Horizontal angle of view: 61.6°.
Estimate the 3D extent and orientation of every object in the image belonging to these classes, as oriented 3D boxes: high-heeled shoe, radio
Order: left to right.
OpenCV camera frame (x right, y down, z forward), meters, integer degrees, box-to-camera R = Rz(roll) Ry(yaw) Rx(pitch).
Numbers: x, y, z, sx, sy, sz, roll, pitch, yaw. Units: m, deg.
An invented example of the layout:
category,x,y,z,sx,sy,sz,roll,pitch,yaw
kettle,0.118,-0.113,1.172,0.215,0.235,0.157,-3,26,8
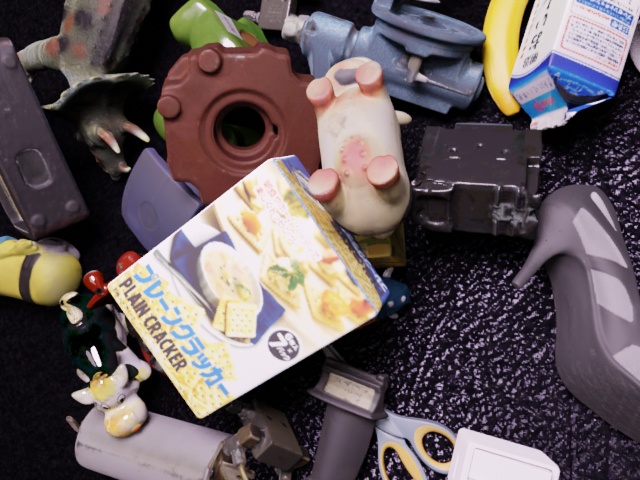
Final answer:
category,x,y,z,sx,sy,sz,roll,pitch,yaw
radio,-0.362,-0.115,0.632,0.073,0.229,0.131,-32,30,-31
high-heeled shoe,0.278,0.068,0.492,0.145,0.086,0.249,-39,88,-23

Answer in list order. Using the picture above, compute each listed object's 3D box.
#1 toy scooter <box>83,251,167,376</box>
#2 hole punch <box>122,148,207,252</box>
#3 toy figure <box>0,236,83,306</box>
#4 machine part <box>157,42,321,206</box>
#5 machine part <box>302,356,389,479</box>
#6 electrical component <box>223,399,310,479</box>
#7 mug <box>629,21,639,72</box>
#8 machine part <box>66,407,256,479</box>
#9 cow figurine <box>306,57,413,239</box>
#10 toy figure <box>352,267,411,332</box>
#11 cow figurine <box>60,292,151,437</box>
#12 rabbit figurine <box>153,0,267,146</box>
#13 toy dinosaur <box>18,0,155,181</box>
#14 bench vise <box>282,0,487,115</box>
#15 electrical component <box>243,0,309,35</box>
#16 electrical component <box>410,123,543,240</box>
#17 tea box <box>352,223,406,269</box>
category,x,y,z,sx,sy,sz,roll,pitch,yaw
toy scooter,-0.189,0.081,0.592,0.075,0.135,0.184,-42,72,6
hole punch,-0.177,-0.034,0.635,0.142,0.092,0.116,43,99,16
toy figure,-0.394,0.039,0.697,0.180,0.082,0.089,-1,99,11
machine part,-0.078,-0.114,0.550,0.179,0.056,0.179,-4,115,-8
machine part,0.022,0.193,0.542,0.084,0.039,0.138,11,89,21
electrical component,-0.057,0.209,0.550,0.045,0.102,0.078,-47,44,4
mug,0.365,-0.191,0.488,0.107,0.080,0.110,-40,66,-2
machine part,-0.178,0.234,0.592,0.243,0.079,0.079,6,82,19
cow figurine,0.040,-0.090,0.480,0.086,0.127,0.195,-13,56,14
toy figure,0.017,0.068,0.568,0.155,0.064,0.058,-7,43,19
cow figurine,-0.239,0.129,0.590,0.068,0.098,0.168,-30,47,-12
rabbit figurine,-0.124,-0.166,0.644,0.170,0.121,0.159,-42,77,27
toy dinosaur,-0.263,-0.285,0.667,0.192,0.131,0.404,13,89,32
bench vise,0.078,-0.240,0.546,0.224,0.129,0.240,25,123,13
electrical component,-0.051,-0.289,0.665,0.094,0.021,0.063,12,99,21
electrical component,0.151,-0.065,0.516,0.115,0.058,0.134,6,42,15
tea box,-0.001,-0.002,0.564,0.170,0.098,0.068,-7,80,15
